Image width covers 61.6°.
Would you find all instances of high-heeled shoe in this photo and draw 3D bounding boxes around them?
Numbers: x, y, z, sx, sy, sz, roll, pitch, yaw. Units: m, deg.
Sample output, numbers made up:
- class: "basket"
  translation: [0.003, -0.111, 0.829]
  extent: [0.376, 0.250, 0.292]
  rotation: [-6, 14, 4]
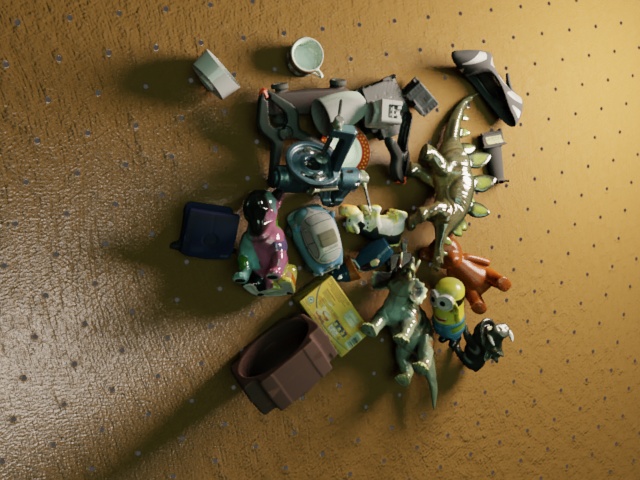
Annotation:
- class: "high-heeled shoe"
  translation: [0.406, -0.367, 1.315]
  extent: [0.248, 0.086, 0.145]
  rotation: [7, 79, -32]

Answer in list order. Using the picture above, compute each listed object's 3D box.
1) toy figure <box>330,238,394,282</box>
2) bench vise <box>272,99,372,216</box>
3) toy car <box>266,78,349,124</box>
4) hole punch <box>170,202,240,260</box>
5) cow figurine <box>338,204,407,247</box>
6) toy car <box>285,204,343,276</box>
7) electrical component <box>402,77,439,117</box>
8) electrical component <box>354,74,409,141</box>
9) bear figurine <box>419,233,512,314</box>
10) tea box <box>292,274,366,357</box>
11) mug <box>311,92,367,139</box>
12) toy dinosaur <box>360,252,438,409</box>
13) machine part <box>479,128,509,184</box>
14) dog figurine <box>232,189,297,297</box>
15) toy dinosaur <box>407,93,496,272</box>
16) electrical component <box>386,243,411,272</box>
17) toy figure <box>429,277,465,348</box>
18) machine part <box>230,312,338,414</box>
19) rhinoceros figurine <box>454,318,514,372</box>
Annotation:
- class: "toy figure"
  translation: [0.094, 0.054, 1.231]
  extent: [0.154, 0.064, 0.058]
  rotation: [-34, 91, 10]
- class: "bench vise"
  translation: [0.023, -0.161, 1.117]
  extent: [0.224, 0.240, 0.129]
  rotation: [8, 53, -16]
- class: "toy car"
  translation: [-0.026, -0.308, 1.194]
  extent: [0.202, 0.053, 0.089]
  rotation: [-10, 117, -17]
- class: "hole punch"
  translation: [-0.231, -0.016, 1.121]
  extent: [0.142, 0.092, 0.115]
  rotation: [6, 95, -23]
- class: "cow figurine"
  translation: [0.117, -0.035, 1.253]
  extent: [0.167, 0.068, 0.098]
  rotation: [6, 97, -19]
- class: "toy car"
  translation: [-0.002, -0.004, 1.185]
  extent: [0.109, 0.103, 0.161]
  rotation: [-20, 88, -18]
- class: "electrical component"
  translation: [0.234, -0.329, 1.248]
  extent: [0.048, 0.119, 0.074]
  rotation: [-42, 106, 19]
- class: "electrical component"
  translation: [0.143, -0.302, 1.251]
  extent: [0.115, 0.058, 0.134]
  rotation: [-27, 101, -14]
- class: "bear figurine"
  translation: [0.347, 0.067, 1.305]
  extent: [0.120, 0.132, 0.195]
  rotation: [-45, 113, 10]
- class: "tea box"
  translation: [0.026, 0.170, 1.229]
  extent: [0.098, 0.068, 0.169]
  rotation: [-37, 103, -14]
- class: "mug"
  translation: [0.047, -0.270, 1.168]
  extent: [0.107, 0.081, 0.109]
  rotation: [-25, 141, -18]
- class: "toy dinosaur"
  translation: [0.213, 0.207, 1.264]
  extent: [0.192, 0.131, 0.404]
  rotation: [-58, 134, -37]
- class: "machine part"
  translation: [0.449, -0.211, 1.374]
  extent: [0.084, 0.039, 0.138]
  rotation: [-18, 97, -26]
- class: "dog figurine"
  translation: [-0.113, -0.003, 1.154]
  extent: [0.109, 0.191, 0.219]
  rotation: [-6, 67, 16]
- class: "toy dinosaur"
  translation: [0.313, -0.154, 1.285]
  extent: [0.198, 0.105, 0.471]
  rotation: [10, 79, -16]
- class: "electrical component"
  translation: [0.190, 0.053, 1.304]
  extent: [0.063, 0.021, 0.094]
  rotation: [-3, 96, -18]
- class: "toy figure"
  translation: [0.307, 0.170, 1.285]
  extent: [0.089, 0.082, 0.179]
  rotation: [-57, 140, -44]
- class: "machine part"
  translation: [-0.077, 0.255, 1.127]
  extent: [0.201, 0.201, 0.087]
  rotation: [-37, 106, -14]
- class: "rhinoceros figurine"
  translation: [0.395, 0.253, 1.306]
  extent: [0.073, 0.190, 0.112]
  rotation: [-3, 52, -18]
